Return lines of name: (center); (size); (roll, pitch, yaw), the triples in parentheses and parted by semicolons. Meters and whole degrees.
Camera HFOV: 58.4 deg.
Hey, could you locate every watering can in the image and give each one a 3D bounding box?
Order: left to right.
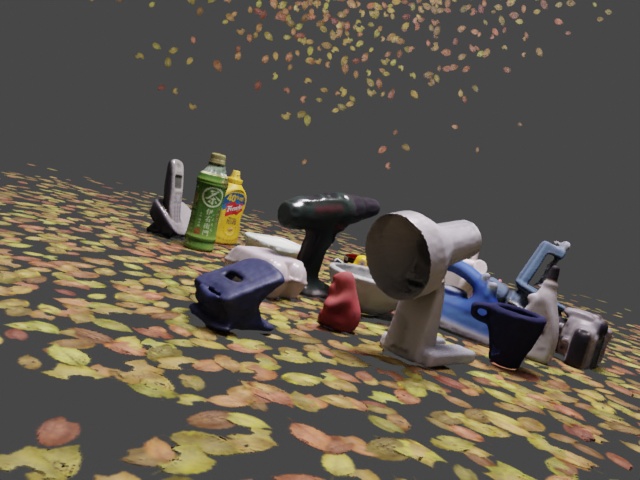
watering can: (0.345, 0.066, 1.405); (0.101, 0.194, 0.172); (9, 8, -42)

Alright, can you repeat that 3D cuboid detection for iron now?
iron: (0.267, 0.104, 1.116); (0.119, 0.141, 0.257); (9, 8, -42)

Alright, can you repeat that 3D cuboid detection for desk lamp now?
desk lamp: (0.154, 0.067, 0.831); (0.204, 0.213, 0.117); (8, 8, -44)

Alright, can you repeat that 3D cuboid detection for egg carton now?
egg carton: (-0.098, 0.057, 1.042); (0.149, 0.069, 0.108); (19, 7, 38)

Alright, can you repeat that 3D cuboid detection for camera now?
camera: (0.482, 0.178, 1.117); (0.136, 0.101, 0.144); (18, 7, 37)

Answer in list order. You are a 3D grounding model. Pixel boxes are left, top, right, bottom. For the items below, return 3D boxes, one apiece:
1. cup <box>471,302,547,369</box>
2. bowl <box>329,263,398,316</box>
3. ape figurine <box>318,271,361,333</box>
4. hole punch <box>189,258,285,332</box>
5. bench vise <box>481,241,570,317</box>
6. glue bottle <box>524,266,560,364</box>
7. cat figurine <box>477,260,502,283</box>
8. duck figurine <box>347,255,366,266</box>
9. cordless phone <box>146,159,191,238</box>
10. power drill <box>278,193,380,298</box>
cup: (0.295, 0.154, 0.928); (0.117, 0.095, 0.092); (15, 6, 14)
bowl: (0.090, 0.098, 1.076); (0.167, 0.075, 0.167); (14, 6, -1)
ape figurine: (0.032, 0.093, 0.896); (0.075, 0.092, 0.078); (18, 7, 32)
hole punch: (-0.113, 0.070, 0.775); (0.101, 0.091, 0.108); (10, 7, -38)
bench vise: (0.449, 0.095, 1.244); (0.207, 0.220, 0.121); (13, 6, -6)
glue bottle: (0.398, 0.129, 1.027); (0.077, 0.173, 0.037); (17, 7, 30)
cat figurine: (0.407, 0.113, 1.485); (0.127, 0.118, 0.067); (15, 6, 6)
duck figurine: (0.092, 0.076, 1.234); (0.105, 0.086, 0.077); (10, 7, -38)
cordless phone: (-0.342, -0.100, 1.397); (0.094, 0.185, 0.148); (15, 6, 10)
power drill: (0.010, 0.004, 1.123); (0.230, 0.208, 0.075); (9, 8, -40)
